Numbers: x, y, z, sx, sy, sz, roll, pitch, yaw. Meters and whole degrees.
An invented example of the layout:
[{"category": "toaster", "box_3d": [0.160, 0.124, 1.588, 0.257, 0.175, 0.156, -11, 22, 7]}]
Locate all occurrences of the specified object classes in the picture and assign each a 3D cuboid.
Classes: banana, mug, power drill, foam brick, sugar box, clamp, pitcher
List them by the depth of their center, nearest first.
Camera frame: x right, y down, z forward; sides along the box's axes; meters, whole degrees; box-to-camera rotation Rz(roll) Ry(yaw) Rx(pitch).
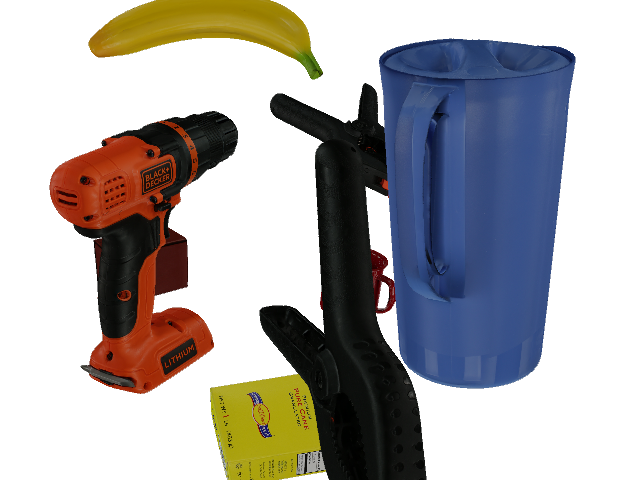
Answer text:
[{"category": "clamp", "box_3d": [0.016, 0.062, 0.561, 0.036, 0.165, 0.210, -4, 46, -20]}, {"category": "pitcher", "box_3d": [0.105, -0.017, 0.765, 0.149, 0.243, 0.145, -8, 22, -14]}, {"category": "power drill", "box_3d": [-0.121, 0.005, 0.798, 0.057, 0.188, 0.184, 12, 25, 31]}, {"category": "banana", "box_3d": [-0.094, -0.179, 0.904, 0.198, 0.069, 0.037, 5, -34, 0]}, {"category": "sugar box", "box_3d": [-0.007, 0.166, 0.980, 0.176, 0.048, 0.093, -10, 43, -10]}, {"category": "foam brick", "box_3d": [-0.174, 0.022, 1.037, 0.078, 0.051, 0.053, -14, 24, -29]}, {"category": "clamp", "box_3d": [0.024, -0.102, 1.051, 0.120, 0.039, 0.171, -9, 40, -17]}, {"category": "mug", "box_3d": [0.054, 0.065, 1.486, 0.117, 0.081, 0.093, 18, 24, 27]}]
